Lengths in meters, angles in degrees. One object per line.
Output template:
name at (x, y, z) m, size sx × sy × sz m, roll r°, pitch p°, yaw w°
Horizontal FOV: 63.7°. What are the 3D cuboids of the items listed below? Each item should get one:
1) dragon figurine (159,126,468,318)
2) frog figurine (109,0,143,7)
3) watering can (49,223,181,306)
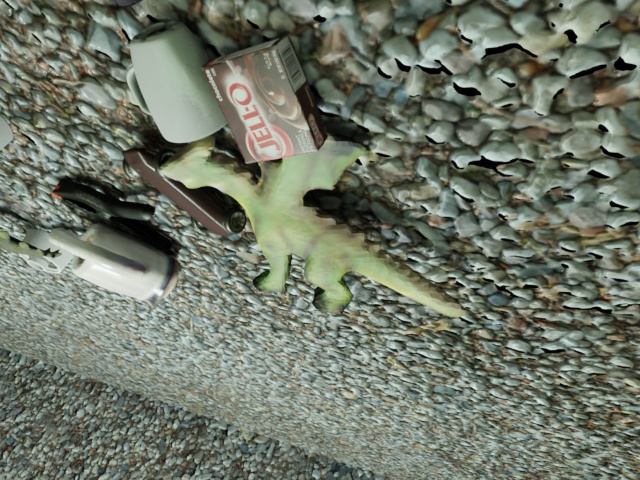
dragon figurine at (0.002, -0.032, 0.630) m, size 0.411 × 0.125 × 0.237 m, roll 14°, pitch -40°, yaw 9°
frog figurine at (-0.090, -0.230, 0.320) m, size 0.139 × 0.121 × 0.159 m, roll -30°, pitch 19°, yaw -28°
watering can at (-0.392, 0.031, 0.960) m, size 0.222 × 0.105 × 0.348 m, roll 30°, pitch -11°, yaw -31°
